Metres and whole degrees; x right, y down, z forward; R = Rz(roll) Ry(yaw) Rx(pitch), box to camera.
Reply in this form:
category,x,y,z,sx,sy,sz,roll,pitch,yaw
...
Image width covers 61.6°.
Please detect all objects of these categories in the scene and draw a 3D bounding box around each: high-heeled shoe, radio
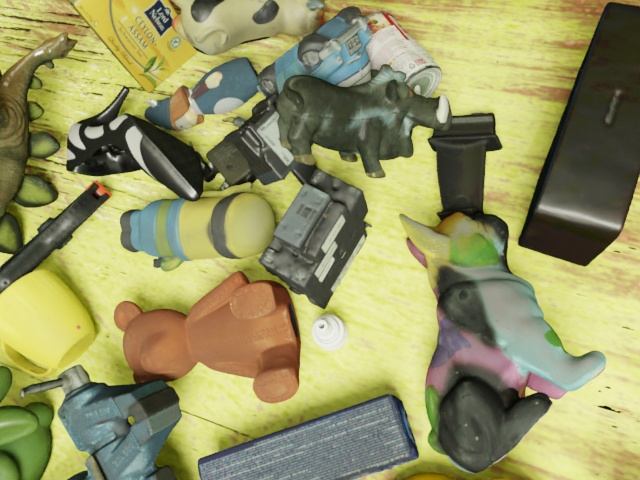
category,x,y,z,sx,sy,sz,roll,pitch,yaw
high-heeled shoe,-0.233,-0.082,0.638,0.145,0.086,0.249,-51,54,15
radio,0.265,-0.094,0.518,0.073,0.131,0.229,21,76,18

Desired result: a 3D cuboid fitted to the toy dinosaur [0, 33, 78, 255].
category,x,y,z,sx,sy,sz,roll,pitch,yaw
toy dinosaur,-0.421,-0.045,0.621,0.105,0.198,0.471,30,80,19

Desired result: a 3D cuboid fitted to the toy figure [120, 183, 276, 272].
category,x,y,z,sx,sy,sz,roll,pitch,yaw
toy figure,-0.137,-0.010,0.603,0.180,0.082,0.089,-2,27,8

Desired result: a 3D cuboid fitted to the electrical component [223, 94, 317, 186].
category,x,y,z,sx,sy,sz,roll,pitch,yaw
electrical component,-0.043,-0.101,0.625,0.048,0.119,0.075,-6,44,56

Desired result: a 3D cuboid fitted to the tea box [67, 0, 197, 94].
category,x,y,z,sx,sy,sz,roll,pitch,yaw
tea box,-0.238,-0.279,0.678,0.098,0.169,0.068,-43,66,-3

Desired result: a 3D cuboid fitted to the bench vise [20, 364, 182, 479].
category,x,y,z,sx,sy,sz,roll,pitch,yaw
bench vise,-0.225,0.243,0.497,0.240,0.129,0.223,-35,92,7

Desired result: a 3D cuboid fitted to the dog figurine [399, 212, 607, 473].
category,x,y,z,sx,sy,sz,roll,pitch,yaw
dog figurine,0.133,0.075,0.506,0.191,0.108,0.219,-40,63,0

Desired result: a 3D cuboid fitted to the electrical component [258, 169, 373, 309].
category,x,y,z,sx,sy,sz,roll,pitch,yaw
electrical component,-0.001,-0.002,0.545,0.058,0.134,0.115,26,76,20

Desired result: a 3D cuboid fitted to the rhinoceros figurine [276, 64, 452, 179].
category,x,y,z,sx,sy,sz,roll,pitch,yaw
rhinoceros figurine,0.046,-0.127,0.559,0.190,0.073,0.112,0,112,-20

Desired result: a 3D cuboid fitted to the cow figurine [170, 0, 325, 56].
category,x,y,z,sx,sy,sz,roll,pitch,yaw
cow figurine,-0.078,-0.286,0.672,0.195,0.085,0.127,-26,62,-23

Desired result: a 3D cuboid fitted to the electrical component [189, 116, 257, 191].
category,x,y,z,sx,sy,sz,roll,pitch,yaw
electrical component,-0.110,-0.101,0.653,0.102,0.045,0.078,-34,66,0

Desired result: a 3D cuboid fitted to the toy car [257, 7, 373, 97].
category,x,y,z,sx,sy,sz,roll,pitch,yaw
toy car,0.008,-0.189,0.622,0.109,0.162,0.102,-46,111,-26

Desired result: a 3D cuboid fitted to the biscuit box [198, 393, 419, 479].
category,x,y,z,sx,sy,sz,roll,pitch,yaw
biscuit box,-0.009,0.208,0.513,0.203,0.059,0.063,-20,67,6

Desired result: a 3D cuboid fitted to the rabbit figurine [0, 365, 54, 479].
category,x,y,z,sx,sy,sz,roll,pitch,yaw
rabbit figurine,-0.348,0.214,0.528,0.159,0.170,0.121,-46,69,-5

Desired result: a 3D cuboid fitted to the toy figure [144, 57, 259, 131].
category,x,y,z,sx,sy,sz,roll,pitch,yaw
toy figure,-0.150,-0.178,0.678,0.154,0.064,0.058,-25,52,8

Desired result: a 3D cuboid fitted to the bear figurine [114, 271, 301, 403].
category,x,y,z,sx,sy,sz,roll,pitch,yaw
bear figurine,-0.122,0.102,0.542,0.196,0.132,0.120,-11,96,2

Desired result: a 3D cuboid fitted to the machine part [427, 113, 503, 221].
category,x,y,z,sx,sy,sz,roll,pitch,yaw
machine part,0.158,-0.080,0.589,0.084,0.039,0.139,6,71,9

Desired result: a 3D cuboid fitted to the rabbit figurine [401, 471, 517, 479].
category,x,y,z,sx,sy,sz,roll,pitch,yaw
rabbit figurine,0.125,0.262,0.437,0.162,0.121,0.173,-44,48,3
